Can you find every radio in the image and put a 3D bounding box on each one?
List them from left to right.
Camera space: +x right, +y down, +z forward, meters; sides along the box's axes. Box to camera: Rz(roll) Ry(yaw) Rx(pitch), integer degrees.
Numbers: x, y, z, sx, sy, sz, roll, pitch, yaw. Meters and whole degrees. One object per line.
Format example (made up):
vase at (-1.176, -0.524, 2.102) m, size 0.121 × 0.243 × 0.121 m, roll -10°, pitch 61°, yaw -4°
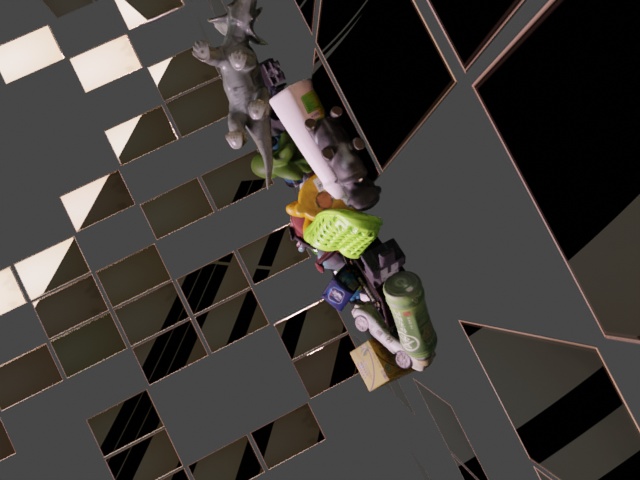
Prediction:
radio at (0.115, 0.065, 1.138) m, size 0.230 × 0.073 × 0.131 m, roll 60°, pitch 173°, yaw 42°

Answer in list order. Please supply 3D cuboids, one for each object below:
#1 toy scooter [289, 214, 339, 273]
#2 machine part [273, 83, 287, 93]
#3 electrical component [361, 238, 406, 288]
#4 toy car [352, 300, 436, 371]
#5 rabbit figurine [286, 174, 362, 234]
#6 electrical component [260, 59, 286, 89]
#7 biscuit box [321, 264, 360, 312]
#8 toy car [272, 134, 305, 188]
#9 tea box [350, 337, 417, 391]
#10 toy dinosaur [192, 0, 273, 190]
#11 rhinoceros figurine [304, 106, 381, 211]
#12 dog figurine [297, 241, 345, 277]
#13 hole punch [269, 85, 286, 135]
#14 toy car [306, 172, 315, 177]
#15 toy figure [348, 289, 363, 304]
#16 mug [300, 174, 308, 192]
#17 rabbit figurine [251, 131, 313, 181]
toy scooter at (-0.003, -0.004, 1.259) m, size 0.184 × 0.135 × 0.075 m, roll 30°, pitch -175°, yaw -3°
machine part at (-0.074, -0.318, 1.329) m, size 0.084 × 0.039 × 0.138 m, roll -115°, pitch 0°, yaw -63°
electrical component at (0.116, 0.036, 0.990) m, size 0.048 × 0.075 × 0.119 m, roll 59°, pitch 177°, yaw 30°
toy car at (0.154, 0.199, 1.146) m, size 0.202 × 0.073 × 0.056 m, roll 40°, pitch 122°, yaw 22°
rabbit figurine at (0.016, -0.076, 1.157) m, size 0.122 × 0.162 × 0.173 m, roll 52°, pitch -168°, yaw 3°
electrical component at (-0.155, -0.396, 1.315) m, size 0.058 × 0.115 × 0.134 m, roll 68°, pitch 172°, yaw -22°
biscuit box at (0.067, 0.095, 1.261) m, size 0.059 × 0.062 × 0.202 m, roll 37°, pitch -156°, yaw 6°
toy car at (-0.077, -0.224, 1.437) m, size 0.162 × 0.103 × 0.109 m, roll 57°, pitch 178°, yaw 32°
tea box at (0.159, 0.264, 1.208) m, size 0.169 × 0.068 × 0.098 m, roll -3°, pitch -122°, yaw -47°
toy dinosaur at (-0.155, -0.323, 1.141) m, size 0.192 × 0.131 × 0.404 m, roll -63°, pitch -34°, yaw -61°
rhinoceros figurine at (0.039, -0.136, 0.920) m, size 0.190 × 0.073 × 0.112 m, roll 62°, pitch 173°, yaw 20°
dog figurine at (0.057, 0.021, 1.407) m, size 0.219 × 0.191 × 0.108 m, roll 30°, pitch 179°, yaw -13°
hole punch at (-0.115, -0.343, 1.446) m, size 0.116 × 0.092 × 0.142 m, roll 34°, pitch 170°, yaw 2°
toy car at (0.007, -0.137, 1.324) m, size 0.089 × 0.053 × 0.202 m, roll 40°, pitch -165°, yaw -46°
toy figure at (0.089, 0.100, 1.537) m, size 0.089 × 0.082 × 0.180 m, roll 21°, pitch 133°, yaw 54°
mug at (-0.021, -0.137, 1.461) m, size 0.109 × 0.081 × 0.107 m, roll 61°, pitch -172°, yaw -68°
rabbit figurine at (-0.071, -0.183, 1.225) m, size 0.121 × 0.170 × 0.159 m, roll 65°, pitch 175°, yaw -26°
